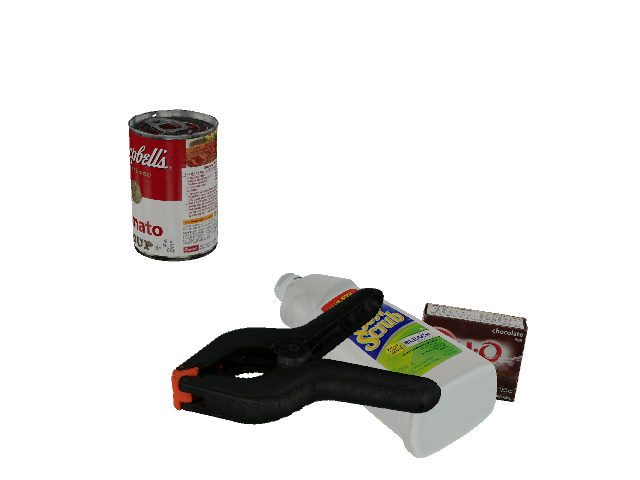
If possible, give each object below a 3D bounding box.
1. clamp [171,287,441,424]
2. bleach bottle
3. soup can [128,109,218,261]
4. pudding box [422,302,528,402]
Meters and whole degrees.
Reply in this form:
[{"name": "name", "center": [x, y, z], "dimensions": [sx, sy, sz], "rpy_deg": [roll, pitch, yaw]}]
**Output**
[{"name": "clamp", "center": [-0.015, 0.077, 0.717], "dimensions": [0.171, 0.039, 0.120], "rpy_deg": [-2, 28, -9]}, {"name": "bleach bottle", "center": [0.036, 0.093, 0.958], "dimensions": [0.102, 0.068, 0.251], "rpy_deg": [-24, 35, -31]}, {"name": "soup can", "center": [-0.113, -0.043, 0.825], "dimensions": [0.068, 0.102, 0.068], "rpy_deg": [2, 23, -1]}, {"name": "pudding box", "center": [0.163, 0.121, 1.162], "dimensions": [0.113, 0.090, 0.039], "rpy_deg": [7, 23, 4]}]
